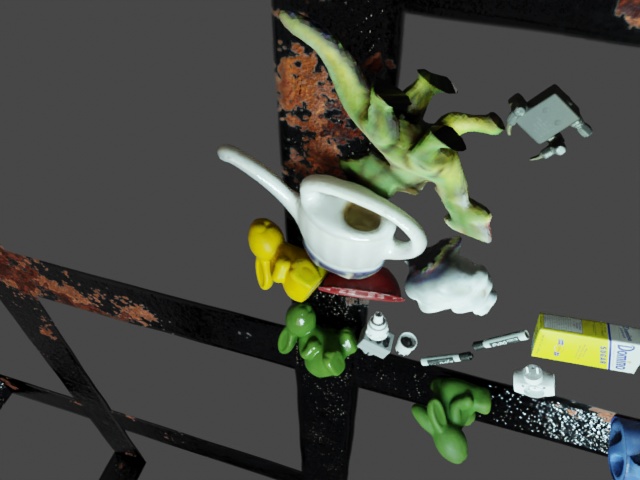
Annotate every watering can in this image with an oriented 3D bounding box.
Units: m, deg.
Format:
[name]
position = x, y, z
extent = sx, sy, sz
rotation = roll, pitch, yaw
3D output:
[watering can]
position = 0.003, -0.042, 0.838
extent = 0.349, 0.106, 0.220
rotation = 23, 154, 11

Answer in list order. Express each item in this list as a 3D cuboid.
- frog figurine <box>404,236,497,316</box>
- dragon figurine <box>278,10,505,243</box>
[frog figurine]
position = 0.229, 0.085, 0.885
extent = 0.136, 0.125, 0.158
rotation = -34, 104, 23
[dragon figurine]
position = 0.093, -0.134, 0.734
extent = 0.410, 0.124, 0.238
rotation = 34, 147, 0
